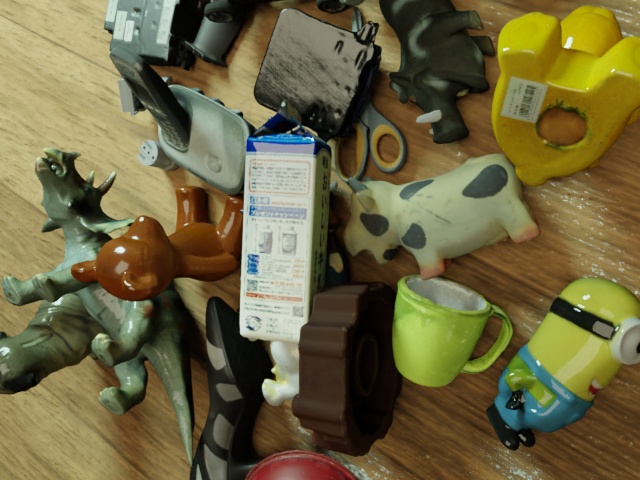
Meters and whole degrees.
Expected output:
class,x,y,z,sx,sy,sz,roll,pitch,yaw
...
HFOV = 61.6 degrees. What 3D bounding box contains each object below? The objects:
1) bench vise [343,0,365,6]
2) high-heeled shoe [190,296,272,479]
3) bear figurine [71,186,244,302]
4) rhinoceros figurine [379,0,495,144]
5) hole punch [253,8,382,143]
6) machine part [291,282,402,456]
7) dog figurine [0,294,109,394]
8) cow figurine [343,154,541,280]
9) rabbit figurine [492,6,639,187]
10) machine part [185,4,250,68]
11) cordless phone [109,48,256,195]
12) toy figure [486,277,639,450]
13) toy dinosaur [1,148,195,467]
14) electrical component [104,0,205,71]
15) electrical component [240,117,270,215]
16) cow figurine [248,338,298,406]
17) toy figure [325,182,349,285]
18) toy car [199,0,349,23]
class,x,y,z,sx,sy,sz,roll,pitch,yaw
bench vise,-0.010,-0.333,0.509,0.129,0.240,0.223,-15,61,23
high-heeled shoe,-0.133,0.201,0.672,0.145,0.086,0.248,-20,89,22
bear figurine,-0.177,0.000,0.629,0.120,0.196,0.131,11,95,27
rhinoceros figurine,0.117,-0.195,0.555,0.112,0.073,0.190,-21,82,22
hole punch,0.005,-0.182,0.599,0.116,0.092,0.142,30,110,13
machine part,0.035,0.125,0.551,0.056,0.179,0.179,1,92,28
dog figurine,-0.360,0.103,0.718,0.121,0.190,0.172,-33,77,22
cow figurine,0.110,-0.029,0.557,0.195,0.085,0.127,-23,88,26
rabbit figurine,0.228,-0.133,0.474,0.122,0.173,0.162,12,141,25
machine part,-0.124,-0.294,0.685,0.084,0.039,0.138,25,100,14
cordless phone,-0.146,-0.141,0.611,0.147,0.184,0.088,32,80,21
toy figure,0.229,0.116,0.508,0.089,0.082,0.180,44,110,16
toy dinosaur,-0.248,0.079,0.694,0.131,0.192,0.404,-34,95,42
electrical component,-0.225,-0.295,0.719,0.134,0.058,0.114,19,97,24
electrical component,-0.047,-0.080,0.635,0.048,0.075,0.119,18,96,23
cow figurine,-0.034,0.101,0.635,0.098,0.068,0.167,-18,87,19
toy figure,0.001,-0.002,0.620,0.064,0.058,0.154,-11,88,32
toy car,-0.052,-0.308,0.624,0.202,0.053,0.089,0,88,10
